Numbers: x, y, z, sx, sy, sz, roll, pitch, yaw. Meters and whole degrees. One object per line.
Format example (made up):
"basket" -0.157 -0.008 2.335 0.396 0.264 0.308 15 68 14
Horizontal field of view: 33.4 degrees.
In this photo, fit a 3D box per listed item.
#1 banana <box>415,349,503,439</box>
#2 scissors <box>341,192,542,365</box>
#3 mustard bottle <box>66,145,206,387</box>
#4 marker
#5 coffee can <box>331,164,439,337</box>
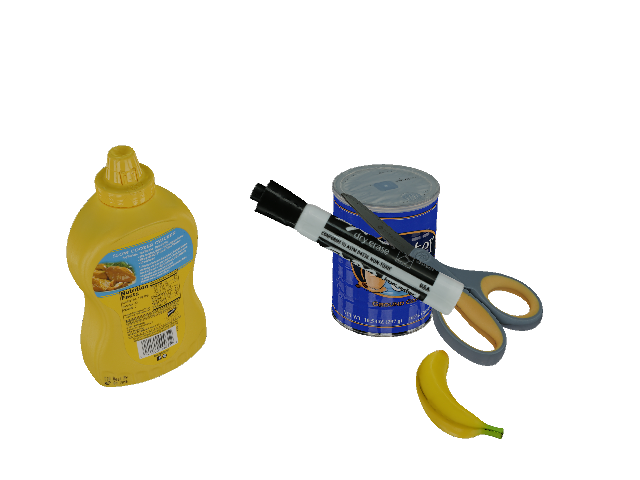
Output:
"banana" 0.149 0.185 1.273 0.069 0.037 0.198 10 21 -19
"scissors" 0.100 0.018 0.849 0.096 0.016 0.202 -13 48 -21
"mustard bottle" -0.136 0.016 0.780 0.096 0.192 0.058 -21 43 -25
"marker" 0.018 0.003 0.559 0.121 0.020 0.020 28 0 1
"coffee can" 0.062 0.009 1.046 0.103 0.140 0.103 0 26 0
